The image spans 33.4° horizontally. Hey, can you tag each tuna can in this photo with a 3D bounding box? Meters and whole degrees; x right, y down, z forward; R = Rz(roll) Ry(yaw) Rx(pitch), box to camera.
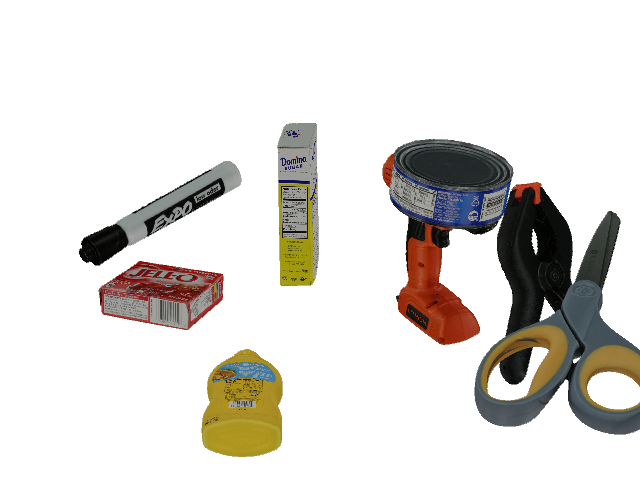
[{"bbox_3d":[0.093,-0.041,0.766,0.086,0.034,0.086,5,27,-3],"label":"tuna can"}]

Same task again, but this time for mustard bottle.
[{"bbox_3d":[-0.096,0.194,1.347,0.096,0.058,0.191,-1,26,-1],"label":"mustard bottle"}]

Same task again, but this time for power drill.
[{"bbox_3d":[0.129,0.011,1.122,0.057,0.188,0.185,-13,26,-21],"label":"power drill"}]

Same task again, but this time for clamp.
[{"bbox_3d":[0.185,0.039,0.923,0.120,0.171,0.039,-23,7,-40],"label":"clamp"}]

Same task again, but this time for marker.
[{"bbox_3d":[-0.099,-0.018,0.667,0.120,0.020,0.020,-33,20,-35],"label":"marker"}]

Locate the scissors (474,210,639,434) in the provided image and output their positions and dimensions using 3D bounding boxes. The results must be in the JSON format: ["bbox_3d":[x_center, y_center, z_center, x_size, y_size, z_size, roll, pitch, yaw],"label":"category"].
[{"bbox_3d":[0.155,0.041,0.567,0.096,0.016,0.201,18,39,34],"label":"scissors"}]

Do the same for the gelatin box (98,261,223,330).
[{"bbox_3d":[-0.142,0.047,0.959,0.089,0.030,0.073,9,21,18],"label":"gelatin box"}]

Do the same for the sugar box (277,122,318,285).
[{"bbox_3d":[-0.027,-0.043,1.269,0.048,0.176,0.093,-1,23,5],"label":"sugar box"}]
